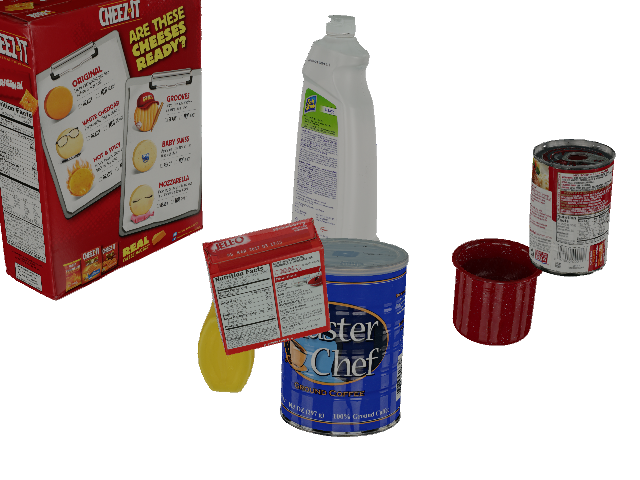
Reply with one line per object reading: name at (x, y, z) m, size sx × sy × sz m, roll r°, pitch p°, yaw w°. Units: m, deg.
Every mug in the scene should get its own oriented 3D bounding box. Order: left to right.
mug at (0.177, 0.049, 1.111) m, size 0.093 × 0.081 × 0.117 m, roll -4°, pitch 29°, yaw -9°

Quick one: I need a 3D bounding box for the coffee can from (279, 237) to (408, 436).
coffee can at (0.018, 0.077, 0.881) m, size 0.103 × 0.140 × 0.103 m, roll 1°, pitch 13°, yaw -1°

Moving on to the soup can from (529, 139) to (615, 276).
soup can at (0.215, -0.028, 0.917) m, size 0.068 × 0.102 × 0.068 m, roll -2°, pitch 24°, yaw 1°

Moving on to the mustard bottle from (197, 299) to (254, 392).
mustard bottle at (-0.091, 0.076, 1.172) m, size 0.058 × 0.096 × 0.191 m, roll 2°, pitch 28°, yaw 4°

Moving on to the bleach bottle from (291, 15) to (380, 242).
bleach bottle at (0.021, -0.111, 1.140) m, size 0.103 × 0.251 × 0.067 m, roll 19°, pitch 24°, yaw 39°

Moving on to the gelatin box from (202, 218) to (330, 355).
gelatin box at (-0.034, 0.030, 0.690) m, size 0.073 × 0.030 × 0.089 m, roll -14°, pitch -42°, yaw -7°

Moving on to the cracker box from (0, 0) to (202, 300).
cracker box at (-0.168, -0.085, 0.815) m, size 0.072 × 0.214 × 0.163 m, roll 21°, pitch 33°, yaw 32°
